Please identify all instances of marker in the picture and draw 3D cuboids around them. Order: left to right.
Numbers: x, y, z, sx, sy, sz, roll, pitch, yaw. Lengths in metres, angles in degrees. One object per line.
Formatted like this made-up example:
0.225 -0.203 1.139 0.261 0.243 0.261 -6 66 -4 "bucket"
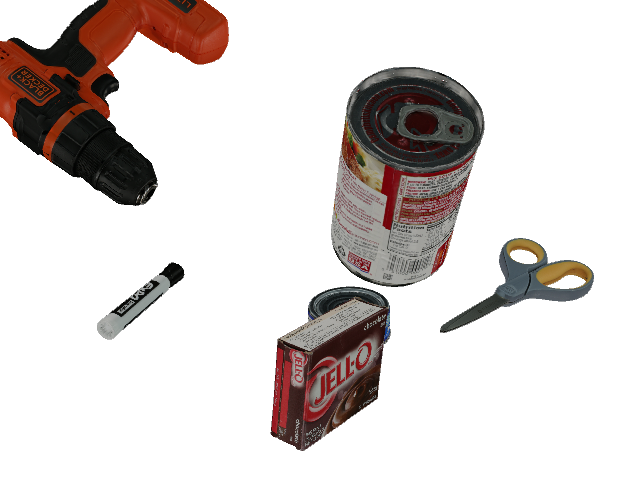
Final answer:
-0.159 0.052 0.963 0.020 0.020 0.121 0 25 28 "marker"

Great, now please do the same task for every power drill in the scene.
-0.157 -0.129 0.833 0.187 0.184 0.057 -46 -11 -34 "power drill"

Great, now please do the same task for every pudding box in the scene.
0.008 0.106 0.871 0.039 0.090 0.113 20 27 29 "pudding box"

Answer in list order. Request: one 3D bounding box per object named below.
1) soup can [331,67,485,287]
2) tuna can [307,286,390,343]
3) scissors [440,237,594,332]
0.043 -0.030 0.558 0.068 0.068 0.102 0 -37 -5 "soup can"
0.029 0.081 1.096 0.086 0.034 0.086 -2 25 1 "tuna can"
0.159 0.036 0.951 0.201 0.016 0.096 -9 37 -32 "scissors"
